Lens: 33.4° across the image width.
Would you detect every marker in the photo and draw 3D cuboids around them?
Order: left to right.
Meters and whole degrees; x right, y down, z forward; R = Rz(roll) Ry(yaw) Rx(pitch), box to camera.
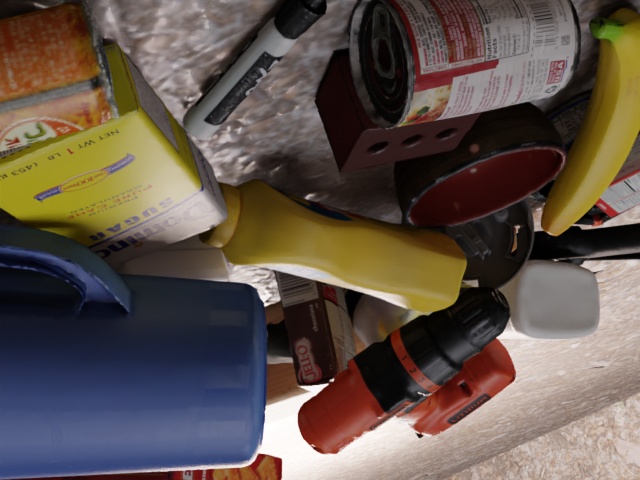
[{"bbox_3d":[-0.034,-0.090,0.548,0.020,0.020,0.121,-3,155,-40],"label":"marker"}]

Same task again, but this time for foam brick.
[{"bbox_3d":[0.044,-0.078,0.610,0.078,0.051,0.053,-13,160,-19],"label":"foam brick"}]

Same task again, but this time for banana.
[{"bbox_3d":[0.184,-0.082,0.701,0.069,0.037,0.198,-23,143,-16],"label":"banana"}]

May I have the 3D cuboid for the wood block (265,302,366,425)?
[{"bbox_3d":[-0.044,0.115,0.990,0.206,0.091,0.090,-16,160,-9],"label":"wood block"}]

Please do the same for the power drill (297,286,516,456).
[{"bbox_3d":[0.090,0.102,0.835,0.185,0.057,0.187,-36,157,18],"label":"power drill"}]

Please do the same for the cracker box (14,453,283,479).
[{"bbox_3d":[-0.144,0.200,0.883,0.164,0.072,0.213,-4,161,19],"label":"cracker box"}]

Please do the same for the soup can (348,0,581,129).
[{"bbox_3d":[0.075,-0.100,0.555,0.102,0.068,0.069,-13,160,-20],"label":"soup can"}]

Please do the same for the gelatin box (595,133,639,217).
[{"bbox_3d":[0.240,-0.055,0.788,0.089,0.030,0.073,-28,157,22],"label":"gelatin box"}]

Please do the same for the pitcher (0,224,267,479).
[{"bbox_3d":[-0.153,0.068,0.607,0.242,0.145,0.149,1,174,-7],"label":"pitcher"}]

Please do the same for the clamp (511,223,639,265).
[{"bbox_3d":[0.231,0.007,0.975,0.210,0.036,0.164,-5,173,12],"label":"clamp"}]

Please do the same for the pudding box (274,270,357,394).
[{"bbox_3d":[-0.001,0.068,0.868,0.039,0.113,0.090,-14,162,11],"label":"pudding box"}]

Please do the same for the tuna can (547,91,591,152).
[{"bbox_3d":[0.202,-0.078,0.789,0.086,0.034,0.086,-18,161,-7],"label":"tuna can"}]

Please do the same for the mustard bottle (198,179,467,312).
[{"bbox_3d":[-0.005,0.000,0.711,0.191,0.058,0.096,15,-178,-25],"label":"mustard bottle"}]

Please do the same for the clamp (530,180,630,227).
[{"bbox_3d":[0.246,-0.045,0.908,0.120,0.039,0.171,-9,170,19],"label":"clamp"}]

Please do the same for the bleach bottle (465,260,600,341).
[{"bbox_3d":[0.138,0.066,1.004,0.102,0.068,0.251,5,170,-32],"label":"bleach bottle"}]

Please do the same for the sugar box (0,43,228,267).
[{"bbox_3d":[-0.116,-0.035,0.579,0.093,0.048,0.176,-21,160,4],"label":"sugar box"}]
